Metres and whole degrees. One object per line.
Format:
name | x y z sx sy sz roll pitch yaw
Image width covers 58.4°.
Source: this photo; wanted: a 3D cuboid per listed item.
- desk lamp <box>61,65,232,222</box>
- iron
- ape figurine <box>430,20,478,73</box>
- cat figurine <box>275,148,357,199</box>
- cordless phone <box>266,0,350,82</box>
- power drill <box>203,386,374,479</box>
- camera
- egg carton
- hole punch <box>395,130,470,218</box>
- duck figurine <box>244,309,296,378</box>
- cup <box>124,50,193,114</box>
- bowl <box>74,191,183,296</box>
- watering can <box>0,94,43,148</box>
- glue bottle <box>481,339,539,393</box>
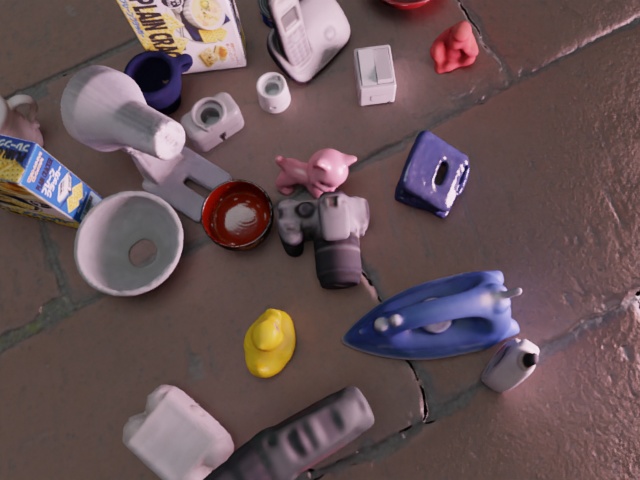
desk lamp | -0.256 -0.147 0.864 0.203 0.213 0.118 30 78 11
iron | 0.155 0.109 0.810 0.258 0.141 0.118 -13 74 -1
ape figurine | 0.228 -0.330 0.956 0.077 0.092 0.076 23 77 9
cat figurine | -0.009 -0.109 0.892 0.127 0.118 0.067 12 75 6
cordless phone | -0.023 -0.360 0.929 0.094 0.185 0.148 38 79 12
power drill | -0.038 0.269 0.739 0.230 0.208 0.075 -30 75 -6
camera | 0.008 0.003 0.868 0.143 0.101 0.137 -6 74 1
egg carton | -0.201 0.284 0.815 0.150 0.069 0.107 36 79 12
hole punch | 0.179 -0.103 0.895 0.101 0.091 0.109 21 76 9
duck figurine | -0.078 0.148 0.839 0.077 0.086 0.104 15 75 7
cup | -0.258 -0.261 0.959 0.118 0.095 0.091 -32 75 -6
bowl | -0.287 0.012 0.893 0.167 0.075 0.167 -1 74 3
watering can | -0.537 -0.182 0.898 0.100 0.194 0.173 37 79 12
glue bottle | 0.265 0.165 0.772 0.037 0.173 0.078 33 78 11
